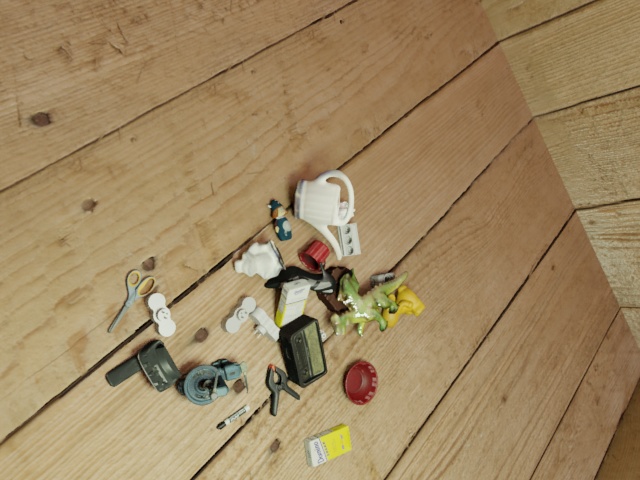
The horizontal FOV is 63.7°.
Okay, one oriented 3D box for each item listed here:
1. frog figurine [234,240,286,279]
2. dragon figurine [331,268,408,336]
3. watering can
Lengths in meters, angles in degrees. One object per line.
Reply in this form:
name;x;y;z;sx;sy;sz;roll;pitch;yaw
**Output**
frog figurine;-0.211;0.078;1.778;0.159;0.124;0.135;-24;111;1
dragon figurine;0.174;0.209;1.956;0.240;0.121;0.418;48;60;-23
watering can;0.006;-0.095;1.890;0.106;0.224;0.342;-61;159;-67
